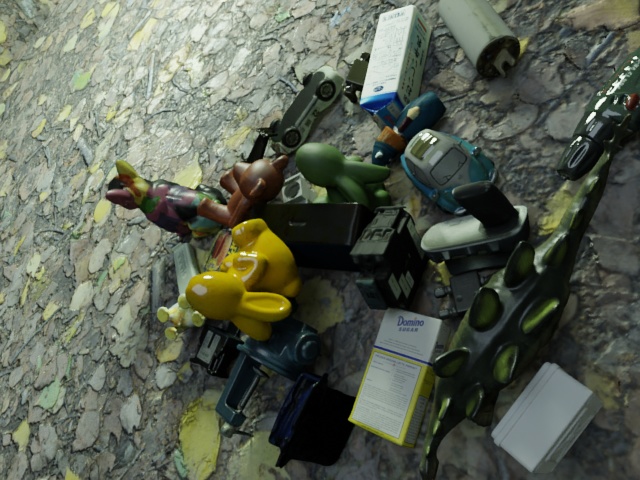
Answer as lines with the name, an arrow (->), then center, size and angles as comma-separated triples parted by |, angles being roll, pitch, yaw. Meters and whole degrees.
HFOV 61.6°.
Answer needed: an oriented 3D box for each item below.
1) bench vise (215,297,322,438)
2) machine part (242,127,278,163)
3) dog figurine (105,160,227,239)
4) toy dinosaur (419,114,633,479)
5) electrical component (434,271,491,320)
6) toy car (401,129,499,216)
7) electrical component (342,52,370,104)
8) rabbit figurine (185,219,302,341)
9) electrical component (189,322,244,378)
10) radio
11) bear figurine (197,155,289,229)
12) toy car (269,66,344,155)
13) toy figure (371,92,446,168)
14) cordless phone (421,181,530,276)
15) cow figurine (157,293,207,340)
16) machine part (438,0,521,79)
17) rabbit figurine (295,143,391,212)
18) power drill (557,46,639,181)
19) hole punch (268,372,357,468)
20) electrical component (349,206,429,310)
bench vise -> -0.105, 0.195, 0.873 | 0.224, 0.128, 0.240 | 18, 75, 42
machine part -> -0.128, -0.165, 1.091 | 0.138, 0.039, 0.084 | -63, 37, 33
dog figurine -> -0.323, -0.085, 1.102 | 0.192, 0.219, 0.108 | 0, 72, 37
toy dinosaur -> 0.227, 0.085, 0.621 | 0.105, 0.198, 0.471 | 28, 91, 21
electrical component -> 0.209, 0.078, 0.754 | 0.094, 0.021, 0.063 | -18, 53, 17
toy car -> 0.185, -0.121, 0.825 | 0.109, 0.102, 0.162 | -46, 51, 7
electrical component -> 0.083, -0.314, 1.035 | 0.078, 0.045, 0.102 | 15, 79, 11
rabbit figurine -> -0.117, 0.073, 0.800 | 0.162, 0.173, 0.122 | 51, 128, 13
electrical component -> -0.178, 0.183, 0.976 | 0.075, 0.047, 0.119 | 22, 83, 40
radio -> -0.002, -0.003, 0.883 | 0.230, 0.131, 0.073 | 4, 70, 38
bear figurine -> -0.140, -0.095, 0.987 | 0.132, 0.195, 0.120 | 32, 62, 2
toy car -> -0.032, -0.259, 1.081 | 0.201, 0.056, 0.074 | -54, 43, 7
toy figure -> 0.143, -0.182, 0.909 | 0.154, 0.064, 0.058 | -41, 36, 11
cordless phone -> 0.192, -0.022, 0.717 | 0.147, 0.184, 0.089 | -12, 66, 31
cow figurine -> -0.219, 0.121, 1.008 | 0.167, 0.098, 0.068 | -30, 88, 29
machine part -> 0.263, -0.353, 0.899 | 0.079, 0.079, 0.243 | -33, 53, 19
rabbit figurine -> 0.031, -0.091, 0.876 | 0.159, 0.170, 0.121 | 25, 84, 42
power drill -> 0.432, -0.158, 0.662 | 0.232, 0.086, 0.207 | -56, 25, -7
hole punch -> -0.019, 0.253, 0.786 | 0.092, 0.115, 0.142 | 24, 83, 49
electrical component -> 0.100, 0.033, 0.775 | 0.058, 0.114, 0.134 | -3, 40, 37
